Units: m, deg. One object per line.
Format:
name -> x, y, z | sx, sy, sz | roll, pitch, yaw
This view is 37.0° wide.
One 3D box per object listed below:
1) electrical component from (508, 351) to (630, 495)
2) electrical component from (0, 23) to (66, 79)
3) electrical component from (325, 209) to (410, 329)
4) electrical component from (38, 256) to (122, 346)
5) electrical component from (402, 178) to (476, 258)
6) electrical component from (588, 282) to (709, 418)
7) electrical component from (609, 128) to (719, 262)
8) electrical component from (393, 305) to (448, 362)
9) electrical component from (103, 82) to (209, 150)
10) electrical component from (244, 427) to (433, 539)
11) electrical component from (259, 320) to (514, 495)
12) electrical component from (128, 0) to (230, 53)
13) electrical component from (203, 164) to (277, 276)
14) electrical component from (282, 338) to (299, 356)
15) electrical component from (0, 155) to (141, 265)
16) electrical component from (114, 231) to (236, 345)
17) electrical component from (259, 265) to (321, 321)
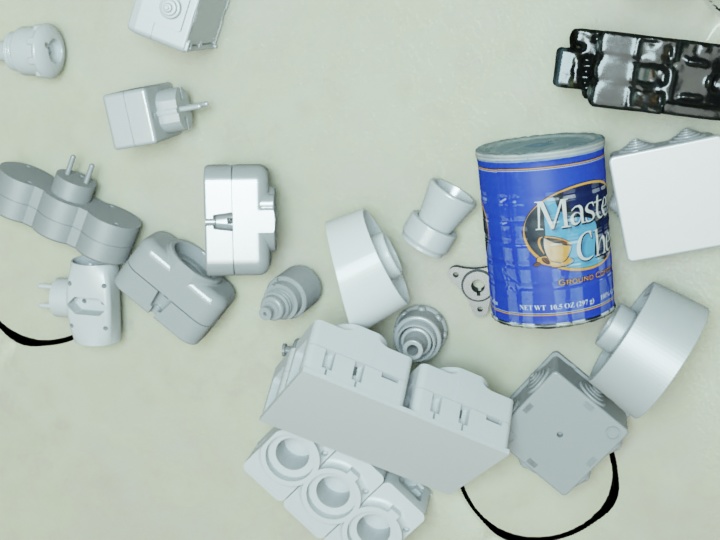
electrical component -> 0.175, 0.135, 0.939 | 0.100, 0.048, 0.099 | 40, 108, -1
electrical component -> -0.295, -0.192, 0.946 | 0.062, 0.048, 0.048 | 4, 105, 17
electrical component -> 0.000, 0.000, 0.914 | 0.064, 0.099, 0.099 | -26, 98, 10
electrical component -> -0.261, 0.026, 0.996 | 0.079, 0.043, 0.077 | 4, 105, 9
electrical component -> 0.066, -0.044, 0.915 | 0.045, 0.045, 0.055 | 30, 108, 2
electrical component -> 0.229, 0.060, 0.882 | 0.060, 0.108, 0.108 | 33, 108, 8
electrical component -> 0.253, -0.061, 0.874 | 0.100, 0.048, 0.099 | -11, 102, 13
electrical component -> 0.050, 0.060, 0.936 | 0.048, 0.062, 0.048 | 3, 105, 10
electrical component -> -0.169, -0.136, 0.925 | 0.077, 0.065, 0.047 | -8, 103, 12
electrical component -> -0.020, 0.193, 0.984 | 0.150, 0.061, 0.089 | 43, 108, -2
electrical component -> 0.024, 0.116, 0.915 | 0.186, 0.060, 0.105 | 23, 143, -13
electrical component -> -0.151, -0.219, 0.884 | 0.061, 0.096, 0.061 | 22, 107, 5
electrical component -> -0.103, -0.044, 0.936 | 0.059, 0.053, 0.095 | -1, 97, -2
electrical component -> -0.031, 0.074, 0.967 | 0.078, 0.040, 0.040 | 2, 105, 10
electrical component -> -0.261, -0.066, 0.967 | 0.138, 0.052, 0.073 | 25, 108, 3
electrical component -> -0.163, 0.012, 0.969 | 0.095, 0.053, 0.059 | 40, 108, -1
electrical component -> -0.065, 0.024, 0.944 | 0.040, 0.078, 0.040 | 9, 113, 22
